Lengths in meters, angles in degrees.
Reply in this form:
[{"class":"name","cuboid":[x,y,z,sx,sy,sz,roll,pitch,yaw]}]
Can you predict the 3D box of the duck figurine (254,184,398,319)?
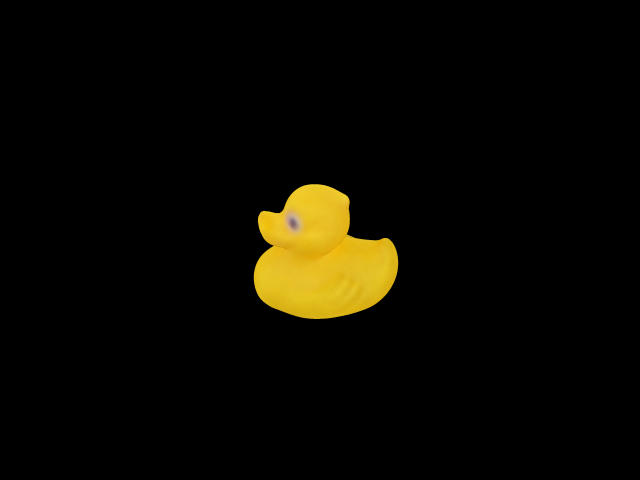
[{"class":"duck figurine","cuboid":[0.004,0.001,0.400,0.104,0.086,0.077,0,39,0]}]
